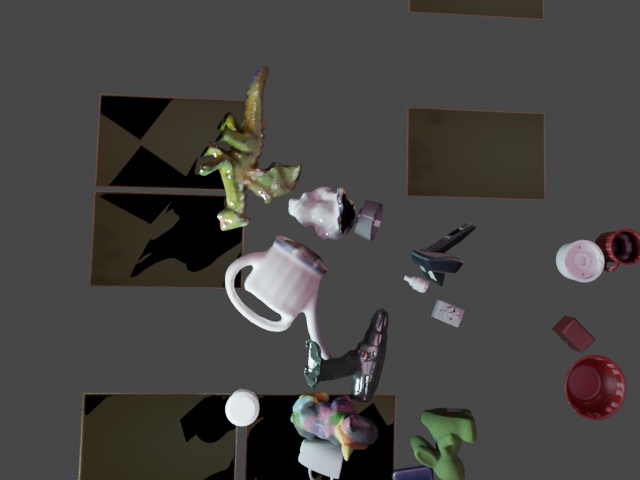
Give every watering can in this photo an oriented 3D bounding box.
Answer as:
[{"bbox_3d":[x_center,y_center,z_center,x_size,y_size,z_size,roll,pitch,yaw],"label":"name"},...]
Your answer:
[{"bbox_3d":[-0.062,0.134,1.275,0.345,0.104,0.225,36,85,-14],"label":"watering can"}]

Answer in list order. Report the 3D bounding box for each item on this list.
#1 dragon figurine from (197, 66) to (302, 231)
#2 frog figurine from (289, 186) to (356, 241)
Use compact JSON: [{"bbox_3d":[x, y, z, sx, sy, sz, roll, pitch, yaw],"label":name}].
[{"bbox_3d":[-0.157,-0.210,1.304,0.241,0.123,0.411,33,86,-19],"label":"dragon figurine"},{"bbox_3d":[0.004,-0.066,1.303,0.159,0.123,0.137,-5,97,32],"label":"frog figurine"}]
